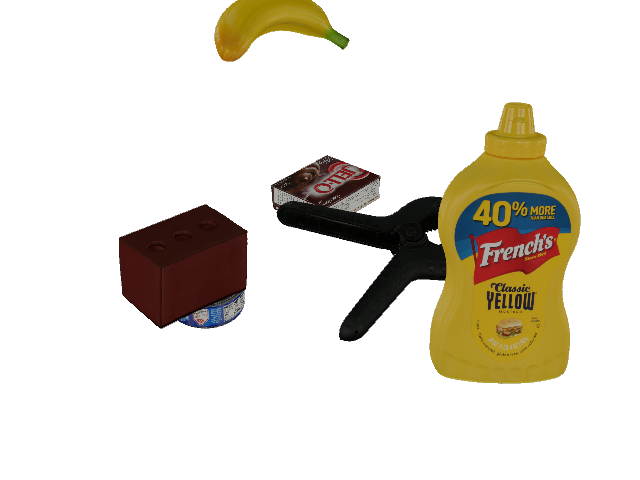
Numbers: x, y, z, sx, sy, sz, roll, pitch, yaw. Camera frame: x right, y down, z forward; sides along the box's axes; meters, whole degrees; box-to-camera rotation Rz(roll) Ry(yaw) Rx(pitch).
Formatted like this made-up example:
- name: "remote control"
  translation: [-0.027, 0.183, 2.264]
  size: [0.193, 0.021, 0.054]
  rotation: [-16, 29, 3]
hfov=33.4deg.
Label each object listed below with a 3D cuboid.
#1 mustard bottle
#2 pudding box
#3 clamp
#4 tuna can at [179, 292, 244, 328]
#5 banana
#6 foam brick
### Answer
- name: "mustard bottle"
  translation: [0.129, 0.001, 0.736]
  size: [0.096, 0.192, 0.058]
  rotation: [1, 15, -2]
- name: "pudding box"
  translation: [0.007, -0.061, 1.348]
  size: [0.090, 0.039, 0.113]
  rotation: [23, 41, 35]
- name: "clamp"
  translation: [0.079, 0.013, 0.969]
  size: [0.209, 0.164, 0.036]
  rotation: [-8, -41, -13]
- name: "tuna can"
  translation: [-0.125, 0.057, 1.160]
  size: [0.086, 0.034, 0.086]
  rotation: [2, 35, -2]
- name: "banana"
  translation: [-0.044, -0.199, 0.974]
  size: [0.070, 0.037, 0.197]
  rotation: [40, 32, 19]
- name: "foam brick"
  translation: [-0.098, 0.017, 0.763]
  size: [0.078, 0.051, 0.053]
  rotation: [-25, 42, -36]
